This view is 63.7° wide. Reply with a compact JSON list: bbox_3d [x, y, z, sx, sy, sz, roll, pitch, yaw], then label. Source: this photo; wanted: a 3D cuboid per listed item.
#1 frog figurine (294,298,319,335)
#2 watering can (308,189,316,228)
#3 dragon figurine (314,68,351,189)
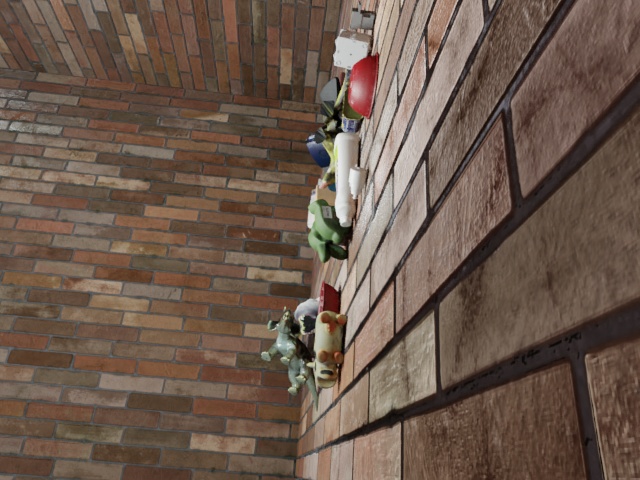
[{"bbox_3d":[-0.020,0.249,1.848,0.135,0.122,0.163,-45,14,28],"label":"frog figurine"},{"bbox_3d":[0.006,-0.104,2.066,0.345,0.104,0.226,118,158,-83],"label":"watering can"},{"bbox_3d":[0.065,-0.360,1.657,0.243,0.122,0.410,-8,-67,-85],"label":"dragon figurine"}]
